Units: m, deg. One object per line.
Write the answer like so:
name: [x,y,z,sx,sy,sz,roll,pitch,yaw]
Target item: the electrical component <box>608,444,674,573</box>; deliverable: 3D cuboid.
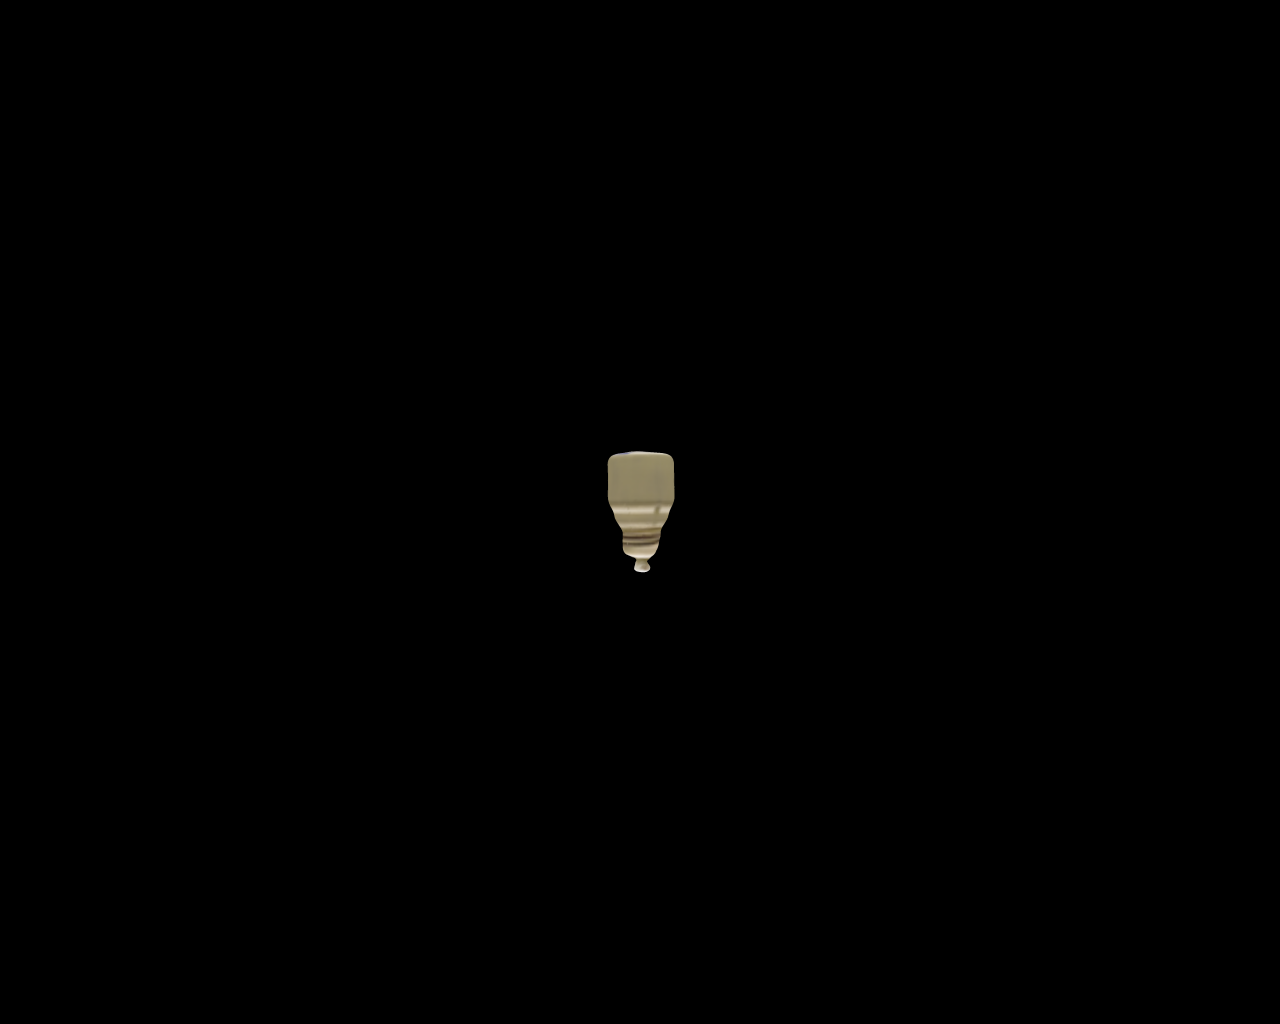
electrical component: [0.001,-0.003,0.650,0.040,0.078,0.040,0,0,0]
